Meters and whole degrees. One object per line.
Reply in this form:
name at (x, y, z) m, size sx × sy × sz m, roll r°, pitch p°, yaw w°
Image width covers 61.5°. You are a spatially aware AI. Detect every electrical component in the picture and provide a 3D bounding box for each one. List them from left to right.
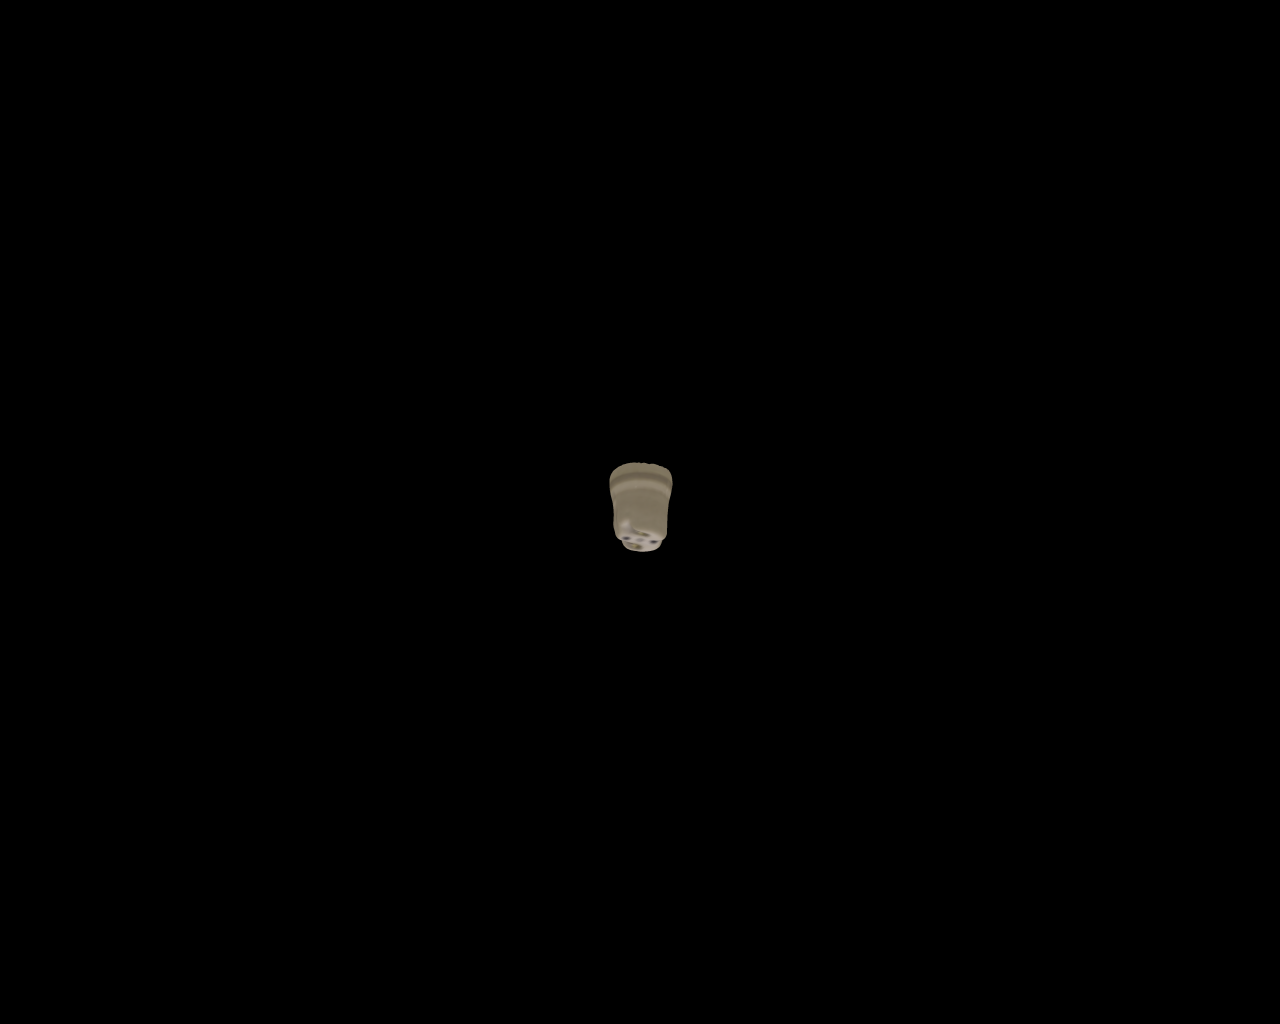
electrical component at (0.001, -0.003, 0.650) m, size 0.040 × 0.046 × 0.040 m, roll 0°, pitch -26°, yaw 0°
